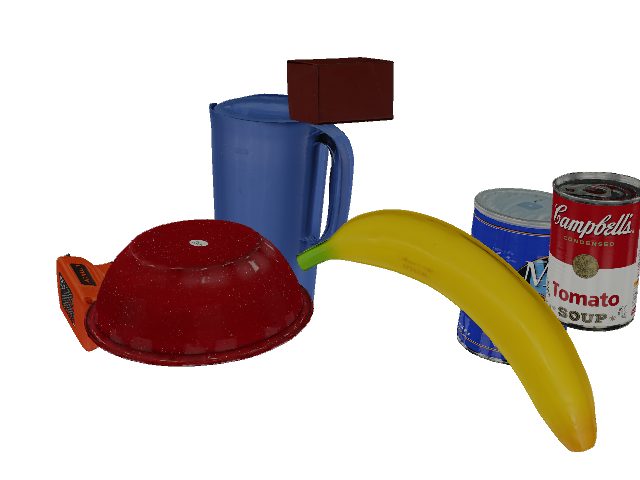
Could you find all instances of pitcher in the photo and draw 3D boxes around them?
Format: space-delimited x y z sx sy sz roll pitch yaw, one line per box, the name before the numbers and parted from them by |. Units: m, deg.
pitcher | -0.048 -0.032 1.163 0.145 0.243 0.149 -1 20 -8

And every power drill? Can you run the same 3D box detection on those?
power drill | -0.132 0.047 0.963 0.187 0.057 0.185 -9 25 -26

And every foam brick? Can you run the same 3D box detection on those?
foam brick | 0.017 -0.128 0.908 0.078 0.051 0.053 -7 16 -29

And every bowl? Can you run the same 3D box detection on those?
bowl | -0.085 0.026 0.745 0.162 0.055 0.162 -1 22 0

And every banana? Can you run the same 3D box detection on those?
banana | 0.084 0.037 0.604 0.198 0.070 0.037 34 20 13

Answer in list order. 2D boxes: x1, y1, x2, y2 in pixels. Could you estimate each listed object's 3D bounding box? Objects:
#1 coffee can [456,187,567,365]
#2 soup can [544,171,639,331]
coffee can | 0.186 0.032 0.997 0.103 0.140 0.103 4 19 -2
soup can | 0.202 0.007 0.787 0.068 0.102 0.068 -1 21 0
